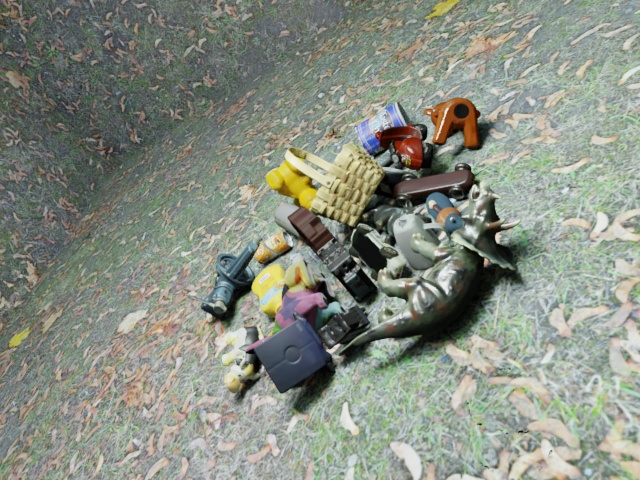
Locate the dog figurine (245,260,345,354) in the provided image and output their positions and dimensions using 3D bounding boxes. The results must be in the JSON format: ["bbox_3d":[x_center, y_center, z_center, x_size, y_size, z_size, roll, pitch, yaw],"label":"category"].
[{"bbox_3d":[-0.068,0.172,1.172,0.219,0.108,0.192,-39,55,11],"label":"dog figurine"}]

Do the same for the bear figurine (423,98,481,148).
[{"bbox_3d":[0.332,-0.298,1.382,0.196,0.120,0.131,-132,47,-85],"label":"bear figurine"}]

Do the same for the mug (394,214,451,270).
[{"bbox_3d":[0.208,-0.004,1.111,0.110,0.107,0.081,-20,37,34],"label":"mug"}]

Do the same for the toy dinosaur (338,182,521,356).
[{"bbox_3d":[0.215,0.090,0.981,0.405,0.131,0.192,-53,31,-10],"label":"toy dinosaur"}]

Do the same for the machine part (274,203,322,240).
[{"bbox_3d":[-0.063,-0.052,1.508,0.079,0.079,0.243,-46,29,-10],"label":"machine part"}]

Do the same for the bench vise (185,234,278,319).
[{"bbox_3d":[-0.231,0.089,1.443,0.240,0.129,0.224,-52,4,21],"label":"bench vise"}]

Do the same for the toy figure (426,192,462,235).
[{"bbox_3d":[0.273,-0.051,1.147,0.064,0.057,0.155,-4,30,-8],"label":"toy figure"}]

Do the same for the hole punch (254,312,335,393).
[{"bbox_3d":[-0.054,0.226,1.056,0.116,0.142,0.092,-37,-13,16],"label":"hole punch"}]

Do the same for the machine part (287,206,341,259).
[{"bbox_3d":[-0.003,-0.004,1.289,0.056,0.179,0.179,-41,30,-3],"label":"machine part"}]

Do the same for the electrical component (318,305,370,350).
[{"bbox_3d":[0.059,0.171,1.079,0.075,0.119,0.048,-47,66,27],"label":"electrical component"}]

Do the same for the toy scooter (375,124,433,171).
[{"bbox_3d":[0.207,-0.238,1.343,0.135,0.075,0.184,3,41,0],"label":"toy scooter"}]

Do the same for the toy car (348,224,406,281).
[{"bbox_3d":[0.122,0.030,1.186,0.202,0.056,0.073,50,126,56],"label":"toy car"}]

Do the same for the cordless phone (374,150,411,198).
[{"bbox_3d":[0.206,-0.202,1.406,0.184,0.088,0.147,-43,30,-14],"label":"cordless phone"}]

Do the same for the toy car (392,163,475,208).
[{"bbox_3d":[0.265,-0.124,1.261,0.202,0.053,0.089,-9,50,36],"label":"toy car"}]

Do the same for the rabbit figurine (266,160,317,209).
[{"bbox_3d":[-0.058,-0.141,1.569,0.122,0.173,0.162,-42,-14,-5],"label":"rabbit figurine"}]

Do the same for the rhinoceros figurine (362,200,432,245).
[{"bbox_3d":[0.180,-0.042,1.235,0.112,0.073,0.190,-34,24,-17],"label":"rhinoceros figurine"}]

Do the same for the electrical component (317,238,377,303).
[{"bbox_3d":[0.061,0.070,1.170,0.058,0.114,0.134,-42,28,2],"label":"electrical component"}]

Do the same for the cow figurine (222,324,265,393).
[{"bbox_3d":[-0.167,0.266,1.215,0.098,0.068,0.167,-26,33,12],"label":"cow figurine"}]
